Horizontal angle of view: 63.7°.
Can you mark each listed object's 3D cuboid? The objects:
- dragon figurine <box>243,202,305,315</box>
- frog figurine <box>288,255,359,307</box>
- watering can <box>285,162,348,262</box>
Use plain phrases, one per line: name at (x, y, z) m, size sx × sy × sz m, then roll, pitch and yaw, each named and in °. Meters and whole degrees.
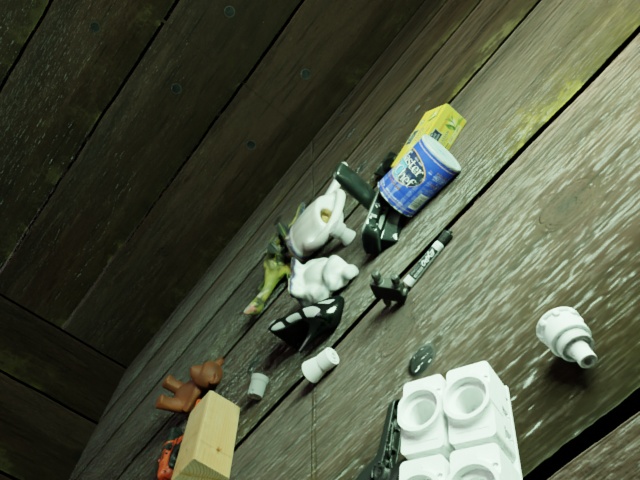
dragon figurine at (-0.145, 0.074, 1.641) m, size 0.238 × 0.122 × 0.420 m, roll -51°, pitch 12°, yaw 41°
frog figurine at (0.016, 0.091, 1.177) m, size 0.159 × 0.121 × 0.140 m, roll -9°, pitch 21°, yaw 15°
watering can at (0.005, -0.075, 1.499) m, size 0.220 × 0.103 × 0.356 m, roll -43°, pitch 20°, yaw 35°
